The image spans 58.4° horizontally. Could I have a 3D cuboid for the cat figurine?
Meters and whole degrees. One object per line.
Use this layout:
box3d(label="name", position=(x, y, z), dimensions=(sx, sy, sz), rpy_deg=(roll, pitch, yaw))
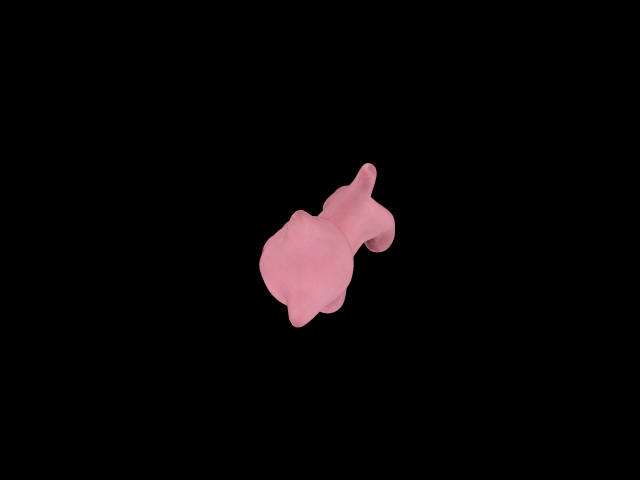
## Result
box3d(label="cat figurine", position=(0.004, 0.001, 0.400), dimensions=(0.067, 0.118, 0.128), rpy_deg=(33, 74, 11))
